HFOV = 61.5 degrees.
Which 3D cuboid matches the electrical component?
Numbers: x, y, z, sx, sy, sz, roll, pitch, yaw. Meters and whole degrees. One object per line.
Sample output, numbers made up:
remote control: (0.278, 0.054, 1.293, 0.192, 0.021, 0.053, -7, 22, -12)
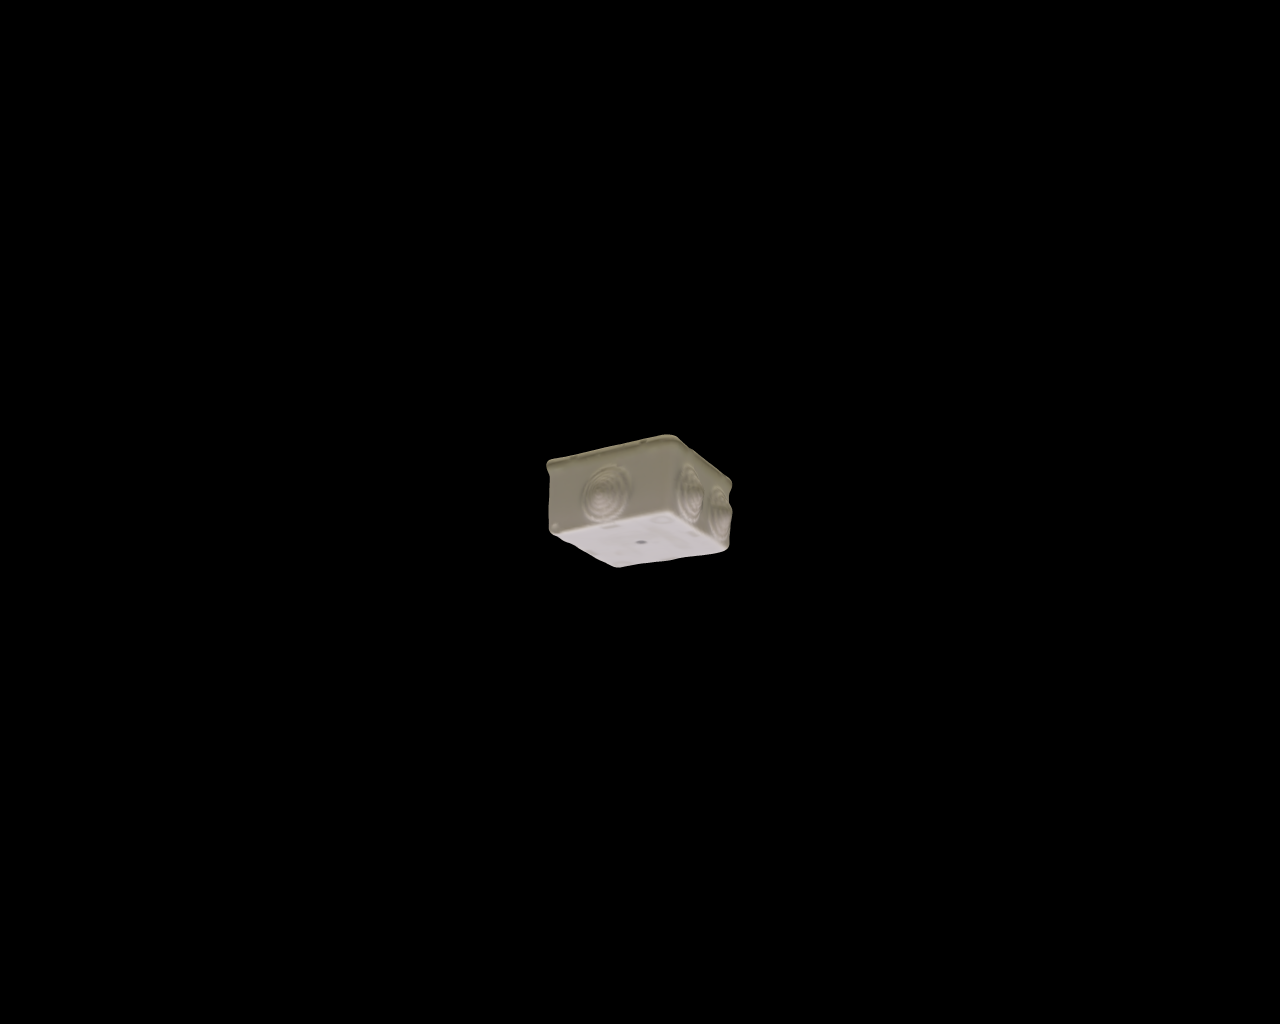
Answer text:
electrical component: (0.001, -0.003, 0.650, 0.099, 0.048, 0.099, -10, -22, 26)
